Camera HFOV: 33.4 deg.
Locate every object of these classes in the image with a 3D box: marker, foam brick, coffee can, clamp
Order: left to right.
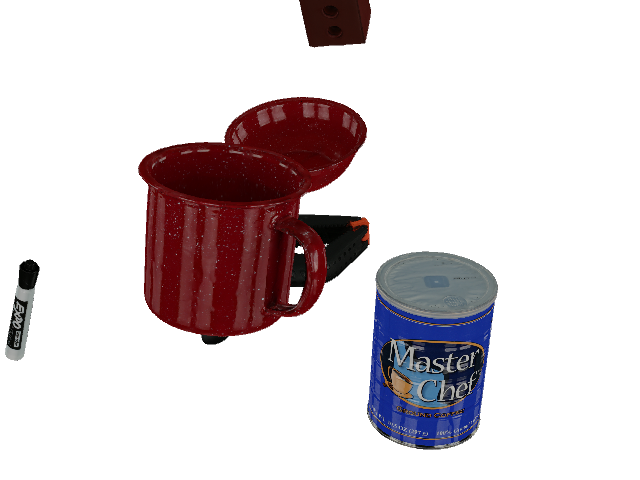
[{"bbox_3d":[-0.291,0.068,1.043,0.020,0.121,0.020,14,34,-10],"label":"marker"},{"bbox_3d":[-0.046,0.025,1.045,0.209,0.036,0.165,-12,41,-10],"label":"clamp"},{"bbox_3d":[0.012,-0.215,0.934,0.053,0.051,0.078,-2,-41,13],"label":"foam brick"},{"bbox_3d":[0.095,0.095,0.929,0.103,0.140,0.103,2,28,-1],"label":"coffee can"}]

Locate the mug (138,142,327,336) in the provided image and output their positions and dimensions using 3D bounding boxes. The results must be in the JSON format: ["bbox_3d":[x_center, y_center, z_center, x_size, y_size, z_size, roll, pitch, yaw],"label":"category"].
[{"bbox_3d":[-0.045,0.003,0.580,0.117,0.081,0.093,22,28,30],"label":"mug"}]

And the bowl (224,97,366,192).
[{"bbox_3d":[-0.027,-0.101,1.221,0.162,0.055,0.162,-2,37,2],"label":"bowl"}]
